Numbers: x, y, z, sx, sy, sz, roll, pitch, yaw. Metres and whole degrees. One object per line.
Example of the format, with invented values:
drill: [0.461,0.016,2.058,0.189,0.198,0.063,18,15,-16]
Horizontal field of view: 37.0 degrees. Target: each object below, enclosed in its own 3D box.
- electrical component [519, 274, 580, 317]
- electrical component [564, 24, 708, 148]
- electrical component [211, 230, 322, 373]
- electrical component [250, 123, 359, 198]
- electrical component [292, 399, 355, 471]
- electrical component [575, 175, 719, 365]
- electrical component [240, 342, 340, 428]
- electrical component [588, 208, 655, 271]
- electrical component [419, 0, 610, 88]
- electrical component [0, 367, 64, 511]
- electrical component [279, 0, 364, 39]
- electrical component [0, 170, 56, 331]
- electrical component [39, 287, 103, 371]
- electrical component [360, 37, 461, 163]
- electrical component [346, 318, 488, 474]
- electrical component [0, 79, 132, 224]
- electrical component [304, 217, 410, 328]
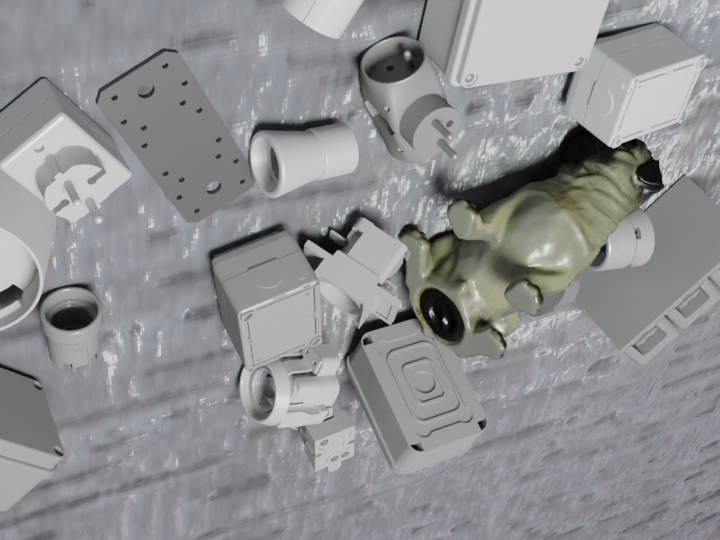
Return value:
electrical component: [0.156,-0.003,0.925,0.077,0.044,0.079,1,130,-37]
electrical component: [0.208,-0.143,0.806,0.096,0.061,0.061,-21,141,-30]
electrical component: [-0.068,0.024,0.778,0.062,0.061,0.096,-22,148,-16]
electrical component: [-0.034,-0.075,0.709,0.065,0.044,0.044,-16,139,-30]
electrical component: [-0.034,0.131,0.917,0.048,0.055,0.066,-19,140,-19]
electrical component: [0.279,0.003,0.985,0.150,0.089,0.062,-44,142,12]
electrical component: [-0.058,0.093,0.857,0.057,0.058,0.078,-1,131,-40]
electrical component: [0.221,-0.027,0.940,0.047,0.055,0.055,-10,136,-24]
electrical component: [0.103,-0.180,0.687,0.109,0.056,0.108,-13,137,-26]
electrical component: [-0.257,0.102,0.700,0.057,0.078,0.113,-41,142,12]
electrical component: [-0.008,-0.179,0.615,0.043,0.043,0.081,12,123,-44]
electrical component: [-0.229,-0.011,0.628,0.099,0.064,0.099,-7,132,-8]
electrical component: [-0.191,0.040,0.716,0.040,0.040,0.046,-16,144,-23]
electrical component: [0.039,-0.101,0.704,0.043,0.079,0.077,-33,143,-8]
electrical component: [0.045,0.104,0.895,0.078,0.113,0.057,-15,156,-25]
electrical component: [-0.164,-0.055,0.603,0.047,0.076,0.065,-38,142,4]
electrical component: [0.000,0.000,0.788,0.063,0.081,0.042,-53,172,-20]
